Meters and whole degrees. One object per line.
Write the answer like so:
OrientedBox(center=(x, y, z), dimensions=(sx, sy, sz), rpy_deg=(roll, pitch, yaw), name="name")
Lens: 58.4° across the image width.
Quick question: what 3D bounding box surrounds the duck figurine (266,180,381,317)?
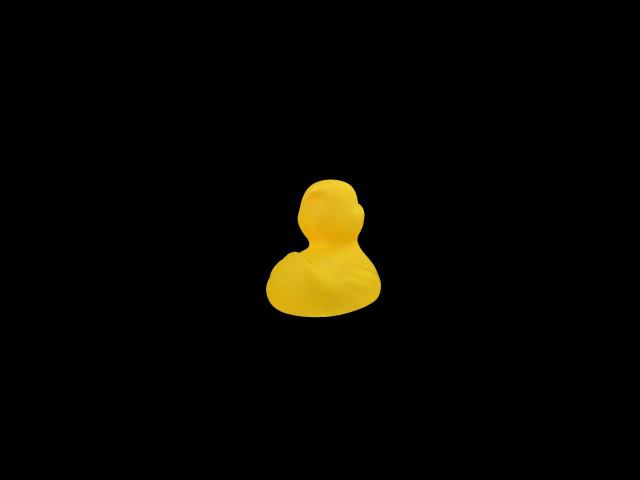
OrientedBox(center=(0.004, 0.001, 0.400), dimensions=(0.077, 0.086, 0.105), rpy_deg=(6, 13, 27), name="duck figurine")
